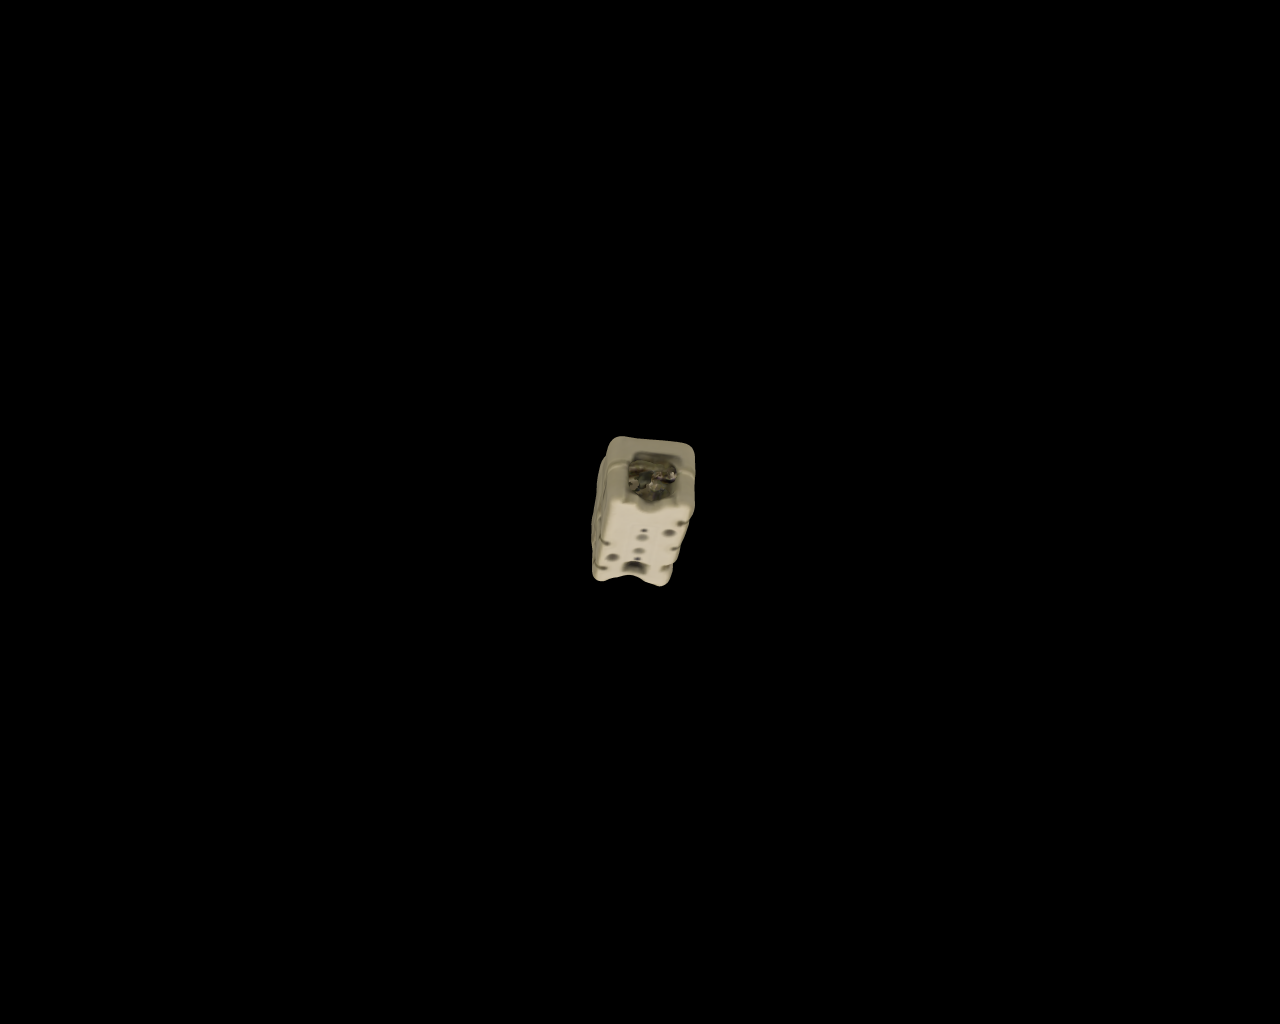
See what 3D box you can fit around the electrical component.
[{"bbox_3d":[0.001,-0.003,0.650,0.050,0.056,0.089,6,-36,-8],"label":"electrical component"}]
